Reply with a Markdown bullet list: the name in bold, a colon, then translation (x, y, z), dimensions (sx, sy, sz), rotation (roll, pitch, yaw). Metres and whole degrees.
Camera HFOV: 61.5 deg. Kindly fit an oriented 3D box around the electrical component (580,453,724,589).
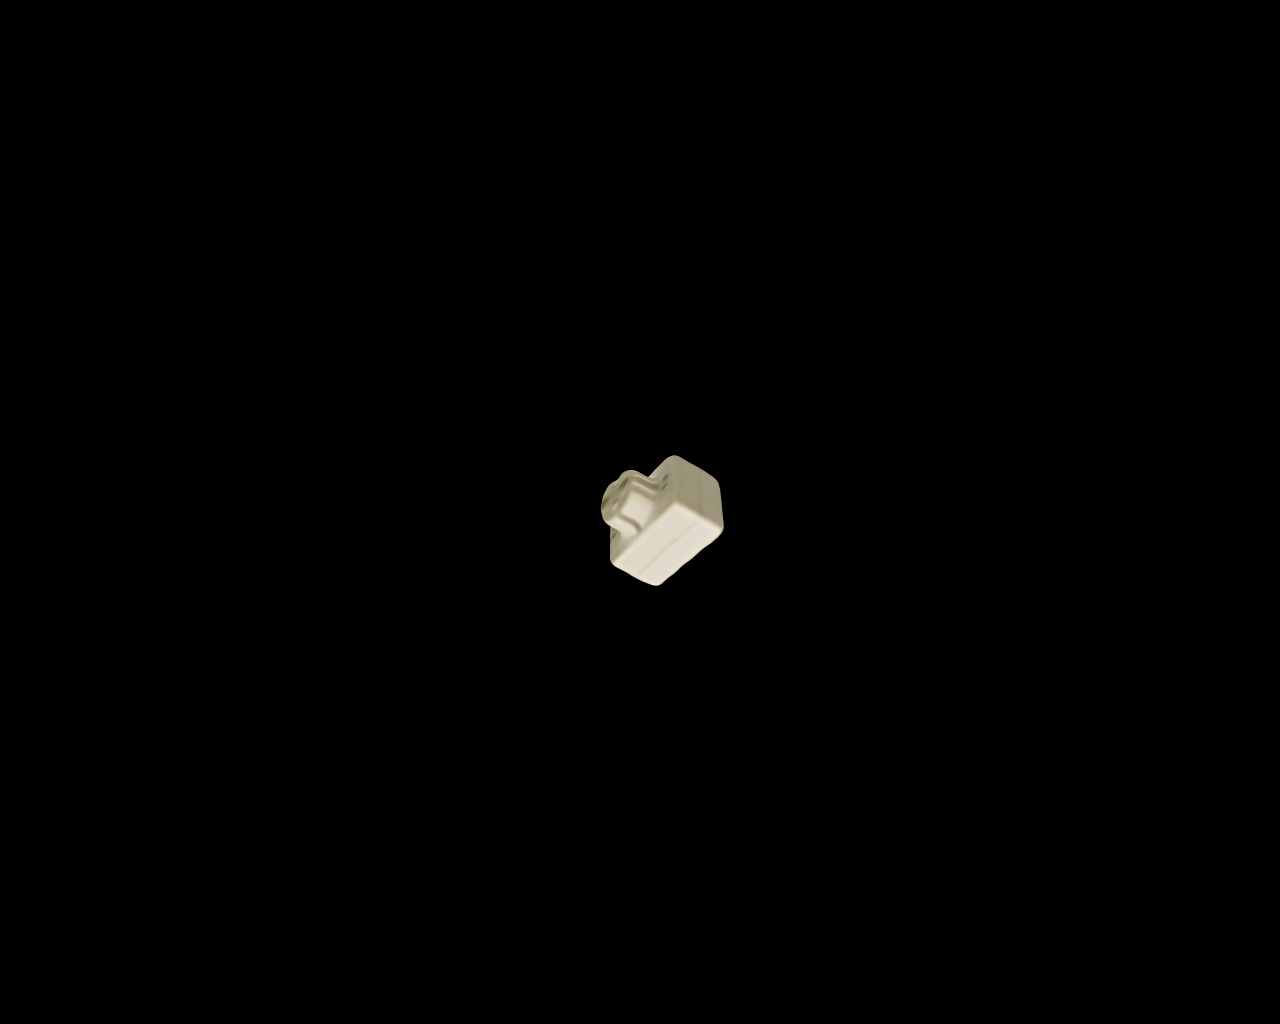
- **electrical component**: translation (0.001, -0.003, 0.650), dimensions (0.076, 0.047, 0.065), rotation (29, -54, -24)
